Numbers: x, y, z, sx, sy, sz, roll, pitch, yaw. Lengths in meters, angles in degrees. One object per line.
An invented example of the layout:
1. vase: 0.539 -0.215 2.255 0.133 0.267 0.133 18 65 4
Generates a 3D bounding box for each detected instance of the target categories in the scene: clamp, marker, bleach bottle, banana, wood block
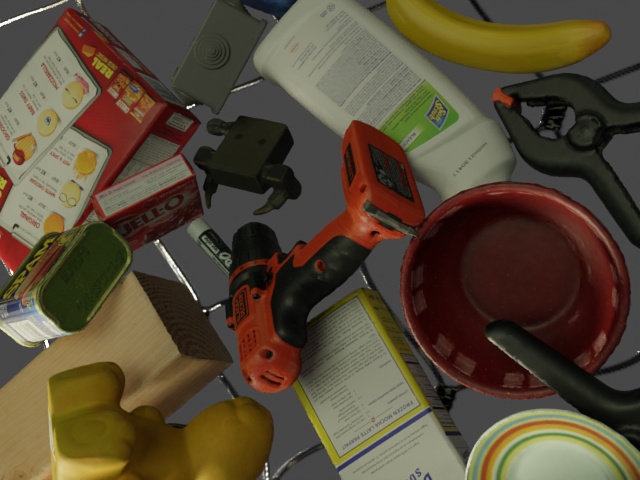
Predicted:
1. clamp: 0.208 0.129 0.730 0.210 0.036 0.164 -5 104 22
2. marker: -0.073 0.026 0.921 0.020 0.020 0.121 -49 64 10
3. bleach bottle: 0.061 -0.097 0.854 0.103 0.068 0.251 -48 66 10
4. banana: 0.127 -0.164 0.834 0.198 0.069 0.037 23 55 22
5. clamp: 0.202 -0.066 0.791 0.172 0.039 0.120 18 83 32
6. wood block: -0.189 0.130 0.917 0.206 0.090 0.091 -41 66 13

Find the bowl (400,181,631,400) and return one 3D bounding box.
1. bowl: 0.142 0.031 0.774 0.162 0.055 0.162 5 106 16

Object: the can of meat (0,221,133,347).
1. can of meat: -0.211 0.035 0.881 0.084 0.057 0.102 -14 38 50

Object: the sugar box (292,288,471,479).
1. sugar box: 0.044 0.134 0.829 0.093 0.048 0.176 -36 70 17

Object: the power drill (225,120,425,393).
1. power drill: -0.005 0.001 0.820 0.188 0.057 0.184 -51 30 26

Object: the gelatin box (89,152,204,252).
1. gelatin box: -0.147 -0.029 0.920 0.089 0.073 0.030 -28 66 -13

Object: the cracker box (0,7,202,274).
1. cracker box: -0.232 -0.081 0.993 0.164 0.072 0.214 44 102 27

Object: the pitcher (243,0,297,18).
1. pitcher: -0.029 -0.322 0.910 0.145 0.149 0.243 22 95 -8

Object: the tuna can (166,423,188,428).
1. tuna can: -0.118 0.199 0.903 0.086 0.033 0.086 -5 78 26
